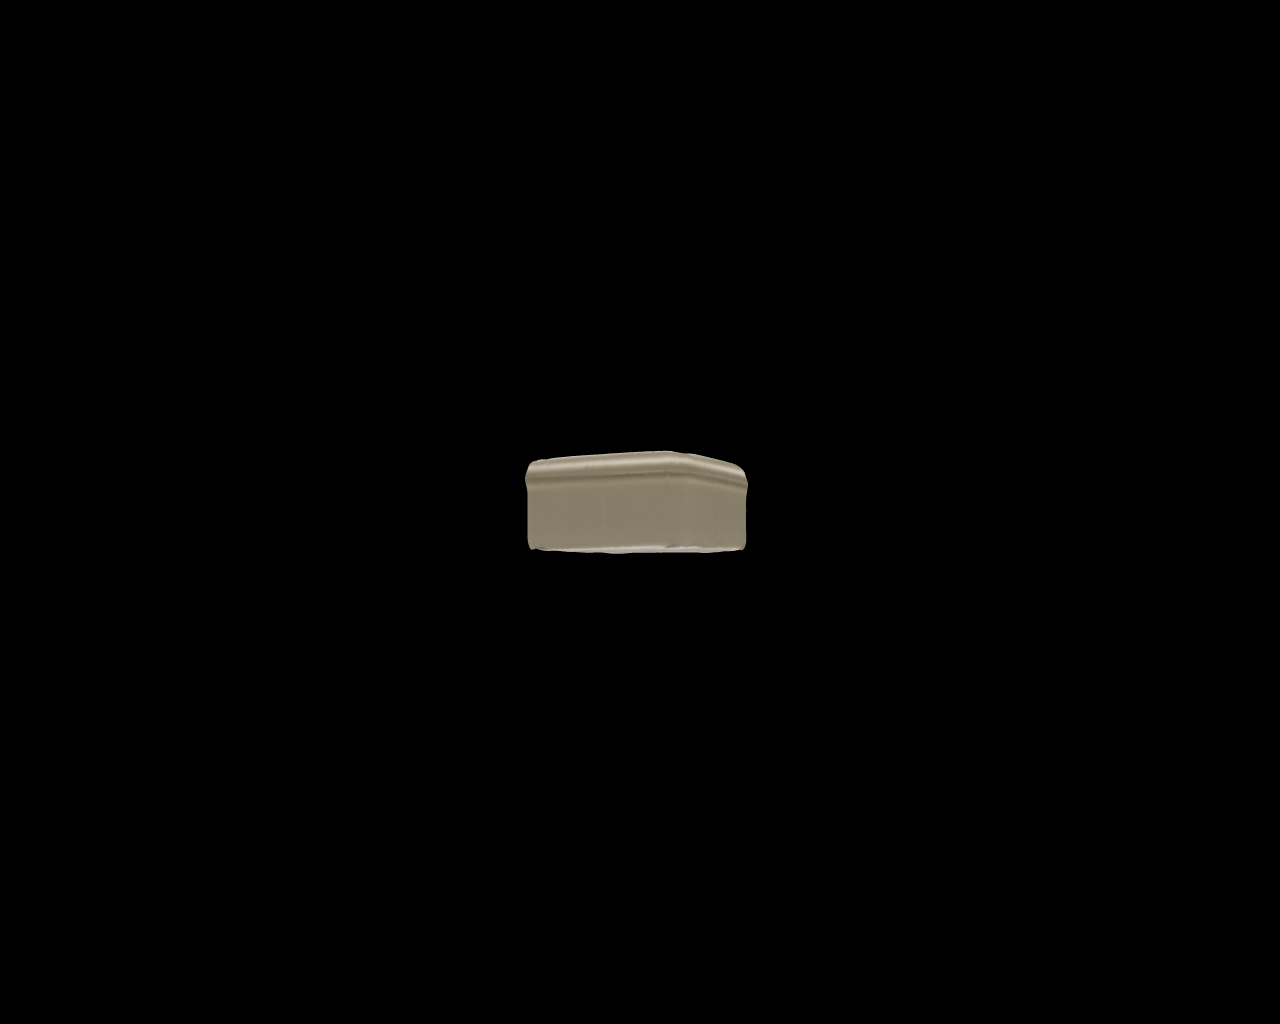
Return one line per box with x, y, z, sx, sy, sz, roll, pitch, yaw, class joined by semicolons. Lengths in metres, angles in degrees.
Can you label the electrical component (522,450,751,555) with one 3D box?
0.001;-0.003;0.650;0.109;0.056;0.109;-1;-3;24;electrical component
